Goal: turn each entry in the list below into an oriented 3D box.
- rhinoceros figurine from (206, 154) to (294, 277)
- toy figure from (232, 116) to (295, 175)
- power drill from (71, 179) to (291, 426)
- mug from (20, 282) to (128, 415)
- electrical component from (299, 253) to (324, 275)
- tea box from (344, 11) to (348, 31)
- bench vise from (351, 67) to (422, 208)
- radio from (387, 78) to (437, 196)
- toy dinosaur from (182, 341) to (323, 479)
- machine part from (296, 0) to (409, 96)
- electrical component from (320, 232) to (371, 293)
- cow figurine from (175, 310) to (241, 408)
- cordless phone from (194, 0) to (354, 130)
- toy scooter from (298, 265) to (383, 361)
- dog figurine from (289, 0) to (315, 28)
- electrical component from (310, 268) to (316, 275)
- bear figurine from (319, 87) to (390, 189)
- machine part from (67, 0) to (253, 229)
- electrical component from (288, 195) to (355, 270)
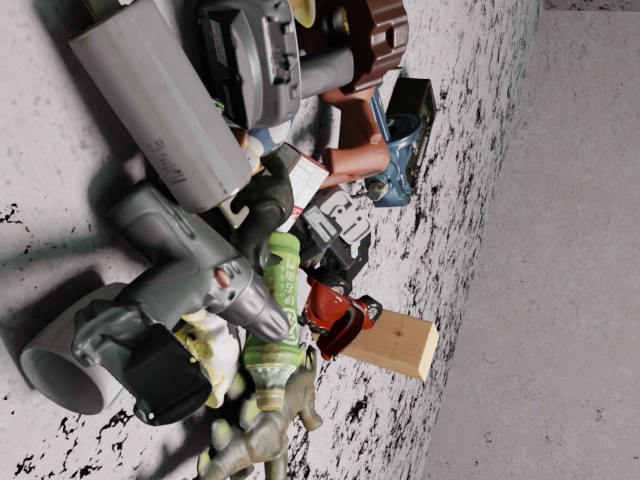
[{"bbox_3d":[-0.079,-0.013,0.613,0.073,0.112,0.190,-20,160,-34],"label":"rhinoceros figurine"},{"bbox_3d":[-0.083,-0.118,0.647,0.064,0.058,0.154,42,57,-18],"label":"toy figure"},{"bbox_3d":[-0.111,0.061,0.482,0.232,0.086,0.207,51,25,-18],"label":"power drill"},{"bbox_3d":[-0.192,0.097,0.485,0.107,0.081,0.109,-61,148,-48],"label":"mug"},{"bbox_3d":[-0.013,0.009,0.870,0.102,0.045,0.078,-52,173,-39],"label":"electrical component"},{"bbox_3d":[0.066,-0.347,0.815,0.169,0.068,0.098,-3,105,-73],"label":"tea box"},{"bbox_3d":[0.106,-0.182,0.939,0.224,0.129,0.240,-49,132,-38],"label":"bench vise"},{"bbox_3d":[0.182,-0.214,1.138,0.131,0.073,0.229,47,60,-61],"label":"radio"},{"bbox_3d":[-0.089,0.255,0.757,0.471,0.105,0.198,-46,134,-63],"label":"toy dinosaur"},{"bbox_3d":[0.031,-0.271,0.674,0.056,0.180,0.179,-29,131,-27],"label":"machine part"},{"bbox_3d":[0.049,0.017,0.985,0.115,0.058,0.134,-46,140,-52],"label":"electrical component"},{"bbox_3d":[-0.130,0.105,0.632,0.098,0.068,0.167,-52,148,-53],"label":"cow figurine"},{"bbox_3d":[-0.035,-0.207,0.587,0.184,0.089,0.146,-26,130,-27],"label":"cordless phone"},{"bbox_3d":[0.020,0.130,0.894,0.183,0.075,0.135,37,88,-41],"label":"toy scooter"},{"bbox_3d":[-0.033,-0.352,0.587,0.191,0.109,0.219,-47,146,-52],"label":"dog figurine"},{"bbox_3d":[-0.010,0.089,0.933,0.063,0.021,0.094,-23,121,-61],"label":"electrical component"},{"bbox_3d":[0.036,-0.190,0.821,0.132,0.120,0.195,-14,89,-18],"label":"bear figurine"},{"bbox_3d":[-0.130,-0.110,0.460,0.079,0.079,0.243,-54,127,-41],"label":"machine part"},{"bbox_3d":[-0.002,-0.002,0.803,0.119,0.048,0.075,50,41,-8],"label":"electrical component"}]
